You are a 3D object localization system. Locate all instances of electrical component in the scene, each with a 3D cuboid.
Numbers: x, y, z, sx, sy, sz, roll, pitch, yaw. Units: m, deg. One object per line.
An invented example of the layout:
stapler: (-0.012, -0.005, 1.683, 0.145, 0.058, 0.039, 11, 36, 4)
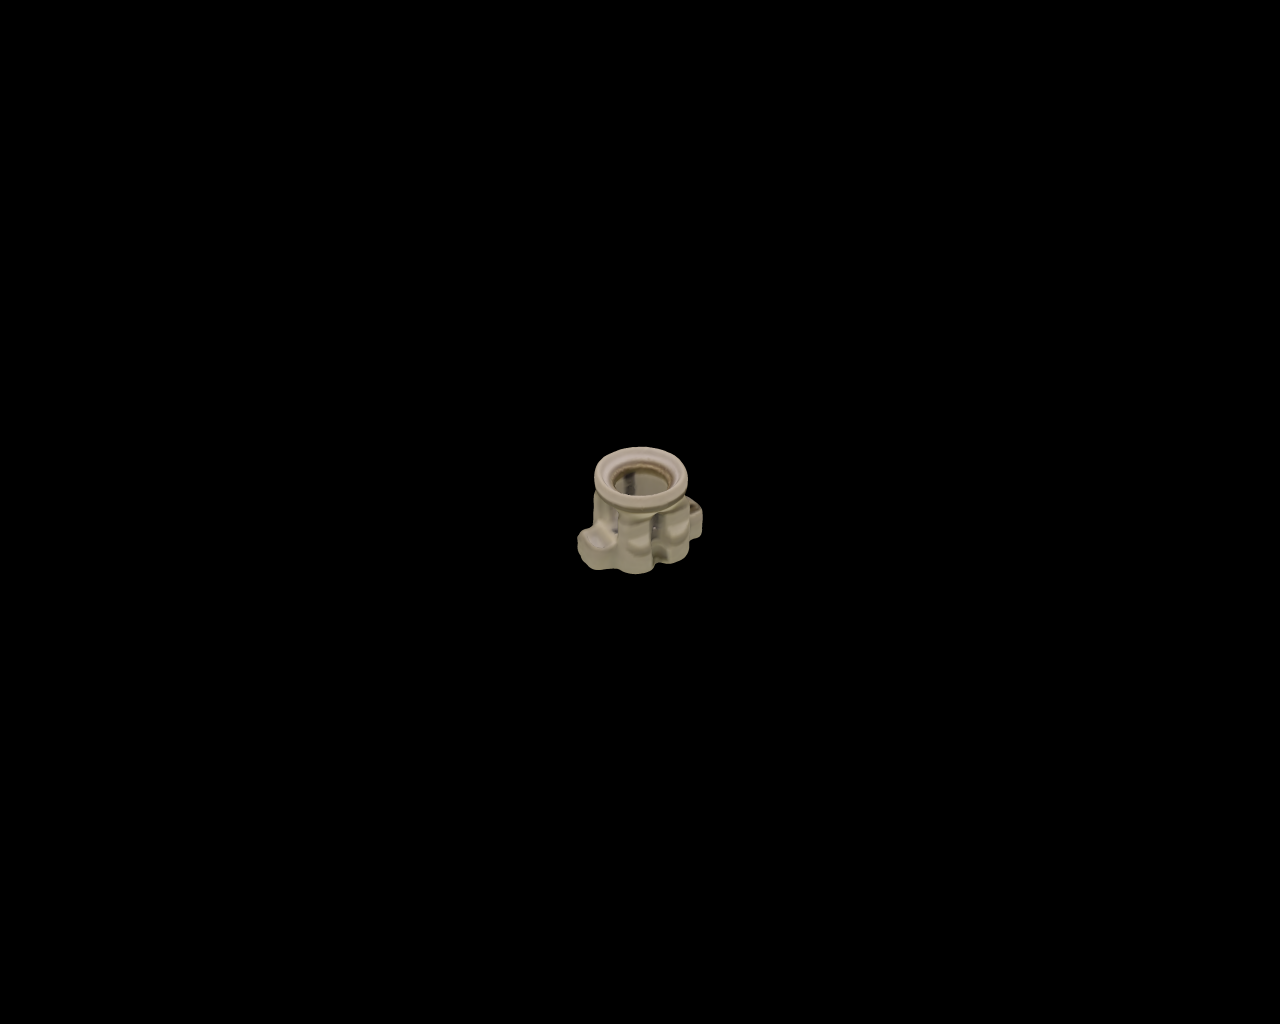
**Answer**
electrical component: (0.001, -0.003, 0.650, 0.078, 0.056, 0.058, -17, 40, -22)
